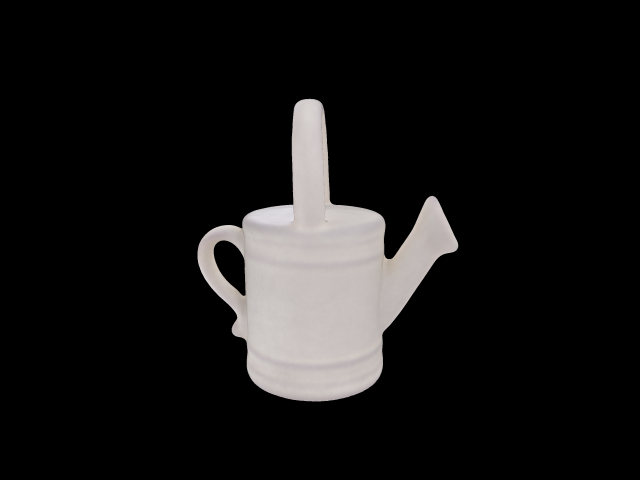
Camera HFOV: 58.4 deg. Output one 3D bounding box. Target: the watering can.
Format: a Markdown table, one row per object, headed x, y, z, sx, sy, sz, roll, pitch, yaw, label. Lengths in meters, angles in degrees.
| x | y | z | sx | sy | sz | roll | pitch | yaw | label |
| --- | --- | --- | --- | --- | --- | --- | --- | --- | --- |
| 0.004 | 0.001 | 0.402 | 0.173 | 0.194 | 0.100 | -4 | 14 | -16 | watering can |
